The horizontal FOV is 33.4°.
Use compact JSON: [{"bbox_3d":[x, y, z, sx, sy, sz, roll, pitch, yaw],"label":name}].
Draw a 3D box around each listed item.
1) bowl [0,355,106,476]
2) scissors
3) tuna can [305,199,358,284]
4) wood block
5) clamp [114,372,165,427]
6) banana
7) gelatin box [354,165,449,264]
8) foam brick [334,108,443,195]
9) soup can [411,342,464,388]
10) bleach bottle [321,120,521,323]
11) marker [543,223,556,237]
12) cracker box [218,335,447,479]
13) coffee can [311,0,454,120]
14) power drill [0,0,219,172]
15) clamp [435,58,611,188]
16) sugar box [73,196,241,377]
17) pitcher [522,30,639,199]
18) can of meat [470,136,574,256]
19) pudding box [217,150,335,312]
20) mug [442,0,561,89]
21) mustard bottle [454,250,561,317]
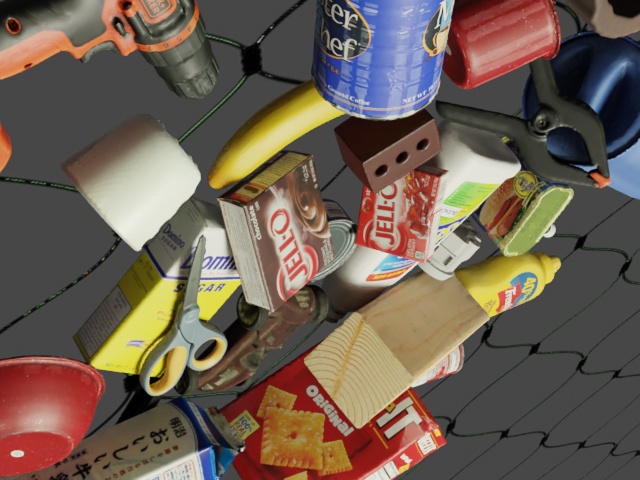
[{"bbox_3d":[-0.265,0.162,0.932,0.162,0.055,0.162,-12,149,-8],"label":"bowl"},{"bbox_3d":[-0.104,0.065,0.948,0.096,0.016,0.202,-9,139,-44],"label":"scissors"},{"bbox_3d":[-0.007,0.001,1.025,0.086,0.034,0.086,-25,147,-18],"label":"tuna can"},{"bbox_3d":[0.085,0.103,1.121,0.091,0.090,0.205,-46,169,31],"label":"wood block"},{"bbox_3d":[-0.216,0.220,1.109,0.164,0.036,0.210,-27,144,-12],"label":"clamp"},{"bbox_3d":[-0.006,-0.102,0.884,0.197,0.037,0.069,-24,137,-14],"label":"banana"},{"bbox_3d":[0.075,-0.029,0.998,0.030,0.073,0.089,-33,135,-62],"label":"gelatin box"},{"bbox_3d":[0.061,-0.089,0.955,0.078,0.051,0.053,-33,148,-5],"label":"foam brick"},{"bbox_3d":[0.114,0.142,1.292,0.102,0.068,0.069,-14,142,-31],"label":"soup can"},{"bbox_3d":[0.085,-0.008,1.076,0.102,0.068,0.251,2,135,-50],"label":"bleach bottle"},{"bbox_3d":[0.244,-0.026,1.242,0.020,0.020,0.120,-46,147,15],"label":"marker"},{"bbox_3d":[0.005,0.212,1.188,0.213,0.164,0.072,-34,150,-4],"label":"cracker box"},{"bbox_3d":[0.047,-0.173,0.784,0.102,0.103,0.140,-23,146,-21],"label":"coffee can"},{"bbox_3d":[-0.166,-0.119,0.699,0.187,0.057,0.184,-36,145,-6],"label":"power drill"},{"bbox_3d":[0.192,-0.105,0.976,0.120,0.171,0.039,-37,177,22],"label":"clamp"},{"bbox_3d":[-0.131,0.046,0.955,0.176,0.048,0.093,-47,147,19],"label":"sugar box"},{"bbox_3d":[0.320,-0.121,1.091,0.242,0.149,0.145,17,81,-56],"label":"pitcher"},{"bbox_3d":[0.204,-0.045,1.117,0.057,0.084,0.102,-2,135,-42],"label":"can of meat"},{"bbox_3d":[-0.036,-0.008,0.923,0.089,0.039,0.113,-41,129,-37],"label":"pudding box"},{"bbox_3d":[0.135,-0.186,0.877,0.081,0.093,0.117,-26,116,-7],"label":"mug"},{"bbox_3d":[0.211,0.055,1.279,0.191,0.058,0.096,-19,146,-26],"label":"mustard bottle"}]
